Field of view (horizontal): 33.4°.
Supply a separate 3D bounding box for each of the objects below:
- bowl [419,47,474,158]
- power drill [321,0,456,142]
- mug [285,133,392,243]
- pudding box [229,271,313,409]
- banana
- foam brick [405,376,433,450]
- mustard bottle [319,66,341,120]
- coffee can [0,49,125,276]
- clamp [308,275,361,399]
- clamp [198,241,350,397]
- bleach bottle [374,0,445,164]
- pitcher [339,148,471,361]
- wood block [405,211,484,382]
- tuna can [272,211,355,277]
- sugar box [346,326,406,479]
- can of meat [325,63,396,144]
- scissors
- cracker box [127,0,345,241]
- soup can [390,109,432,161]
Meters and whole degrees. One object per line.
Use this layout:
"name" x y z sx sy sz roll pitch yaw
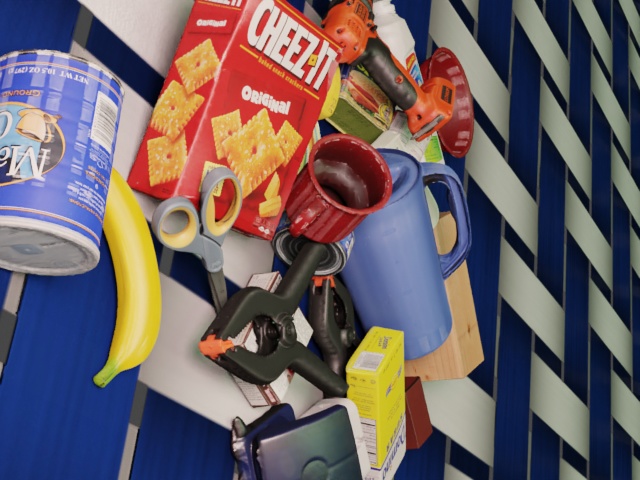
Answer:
"bowl" 0.168 -0.195 1.547 0.161 0.055 0.162 22 65 -58
"power drill" 0.080 -0.218 1.266 0.187 0.057 0.184 42 34 -17
"mug" 0.008 -0.042 1.081 0.093 0.082 0.117 42 52 0
"pudding box" -0.055 0.101 1.096 0.090 0.039 0.113 61 34 -30
"banana" -0.167 0.024 0.916 0.069 0.037 0.198 2 82 -62
"foam brick" 0.102 0.216 1.332 0.051 0.053 0.078 -31 111 -59
"mustard bottle" -0.046 -0.206 1.164 0.191 0.058 0.096 29 57 -56
"coffee can" -0.207 -0.056 0.798 0.102 0.103 0.140 35 53 -53
"clamp" 0.025 0.112 1.238 0.120 0.039 0.171 -42 126 -64
"clamp" -0.038 0.098 1.046 0.209 0.036 0.164 -20 97 -56
"bleach bottle" 0.106 -0.196 1.432 0.102 0.068 0.251 -22 100 -62
"pitcher" 0.090 0.020 1.255 0.144 0.149 0.243 -45 131 -31
"wood block" 0.144 0.074 1.404 0.090 0.090 0.206 -23 103 -61
"tuna can" -0.008 0.001 1.156 0.086 0.086 0.033 56 40 -38
"sugar box" 0.067 0.200 1.237 0.093 0.048 0.176 -50 140 -53
"can of meat" 0.047 -0.175 1.308 0.102 0.058 0.084 36 53 -27
"scissors" -0.114 0.019 0.979 0.096 0.016 0.202 -17 138 -31
"cracker box" -0.074 -0.120 1.011 0.164 0.072 0.214 25 85 -56
"soup can" 0.091 -0.105 1.344 0.068 0.069 0.102 47 64 -46
